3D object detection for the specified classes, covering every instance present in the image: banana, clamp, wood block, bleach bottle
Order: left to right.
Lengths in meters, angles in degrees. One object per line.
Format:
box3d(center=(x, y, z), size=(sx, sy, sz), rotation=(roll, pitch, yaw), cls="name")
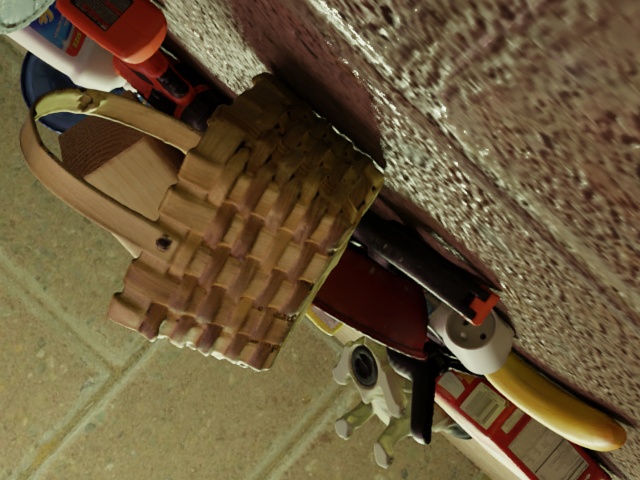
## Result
box3d(center=(-0.270, -0.237, 1.067), size=(0.250, 0.102, 0.068), rotation=(37, 167, -16), cls="bleach bottle")
box3d(center=(-0.160, -0.036, 1.065), size=(0.206, 0.090, 0.091), rotation=(53, -173, -41), cls="wood block")
box3d(center=(0.060, 0.006, 0.861), size=(0.210, 0.036, 0.164), rotation=(36, 180, 29), cls="clamp")
box3d(center=(0.124, 0.116, 1.055), size=(0.171, 0.120, 0.039), rotation=(-112, 1, -49), cls="clamp")
box3d(center=(0.191, 0.134, 0.924), size=(0.198, 0.037, 0.069), rotation=(36, 173, 45), cls="banana")

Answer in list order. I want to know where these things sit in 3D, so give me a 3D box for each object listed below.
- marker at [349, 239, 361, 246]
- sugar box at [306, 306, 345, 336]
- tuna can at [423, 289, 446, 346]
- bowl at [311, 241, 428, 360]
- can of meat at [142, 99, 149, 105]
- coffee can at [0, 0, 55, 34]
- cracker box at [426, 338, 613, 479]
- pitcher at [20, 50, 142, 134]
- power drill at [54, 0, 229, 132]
box3d(center=(-0.008, -0.006, 1.008), size=(0.121, 0.020, 0.020), rotation=(2, 155, 25), cls="marker")
box3d(center=(-0.001, 0.039, 1.221), size=(0.093, 0.048, 0.176), rotation=(46, -166, -8), cls="sugar box")
box3d(center=(0.099, 0.063, 1.026), size=(0.086, 0.033, 0.086), rotation=(42, 174, 5), cls="tuna can")
box3d(center=(0.036, 0.041, 0.936), size=(0.162, 0.055, 0.162), rotation=(29, -175, -3), cls="bowl")
box3d(center=(-0.133, -0.120, 1.123), size=(0.084, 0.057, 0.102), rotation=(43, 174, 17), cls="can of meat")
box3d(center=(-0.301, -0.267, 0.941), size=(0.140, 0.103, 0.103), rotation=(42, 174, 2), cls="coffee can")
box3d(center=(0.201, 0.195, 1.138), size=(0.213, 0.072, 0.164), rotation=(45, 175, -36), cls="cracker box")
box3d(center=(-0.245, -0.169, 1.239), size=(0.145, 0.149, 0.243), rotation=(26, 175, 8), cls="pitcher")
box3d(center=(-0.143, -0.152, 0.951), size=(0.185, 0.057, 0.187), rotation=(38, 172, 22), cls="power drill")
